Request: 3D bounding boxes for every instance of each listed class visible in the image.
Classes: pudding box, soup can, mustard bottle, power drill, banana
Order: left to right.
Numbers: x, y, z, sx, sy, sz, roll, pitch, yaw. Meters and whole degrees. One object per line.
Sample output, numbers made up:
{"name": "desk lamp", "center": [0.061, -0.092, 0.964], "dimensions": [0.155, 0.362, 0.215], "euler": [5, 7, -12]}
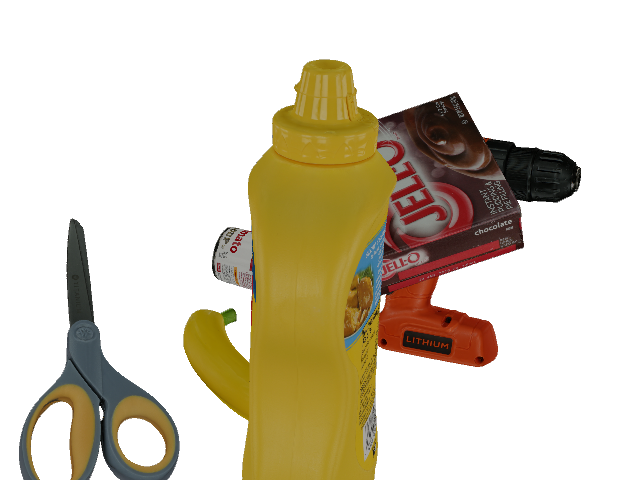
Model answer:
{"name": "banana", "center": [-0.065, 0.100, 0.853], "dimensions": [0.069, 0.037, 0.198], "euler": [-9, 30, -24]}
{"name": "soup can", "center": [-0.069, 0.026, 1.266], "dimensions": [0.102, 0.068, 0.068], "euler": [14, 5, 21]}
{"name": "mustard bottle", "center": [-0.001, 0.021, 0.439], "dimensions": [0.058, 0.192, 0.096], "euler": [8, 25, 11]}
{"name": "pudding box", "center": [0.058, -0.029, 0.630], "dimensions": [0.090, 0.039, 0.113], "euler": [-18, 44, -1]}
{"name": "power drill", "center": [0.117, 0.006, 0.887], "dimensions": [0.185, 0.188, 0.057], "euler": [8, 14, 24]}

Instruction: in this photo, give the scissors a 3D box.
{"name": "scissors", "center": [-0.123, 0.069, 0.634], "dimensions": [0.096, 0.201, 0.016], "euler": [14, -45, -9]}
